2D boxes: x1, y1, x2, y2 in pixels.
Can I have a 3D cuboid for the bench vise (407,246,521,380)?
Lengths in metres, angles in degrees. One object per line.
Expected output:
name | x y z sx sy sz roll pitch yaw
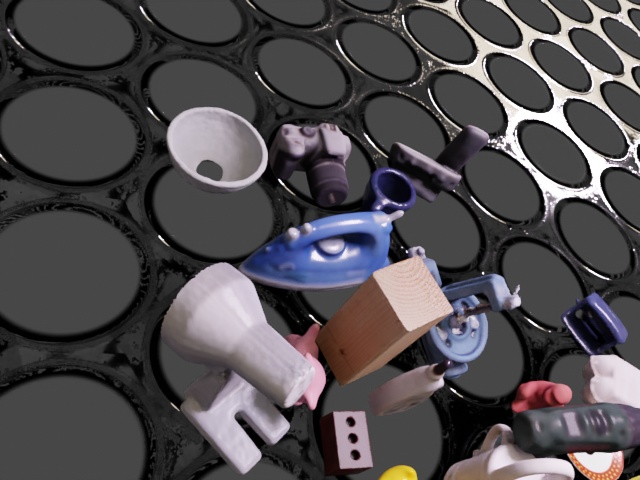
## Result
bench vise | 0.198 0.094 0.888 0.122 0.219 0.207 -32 76 -38

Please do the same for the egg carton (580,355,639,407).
egg carton | 0.547 0.278 1.038 0.150 0.069 0.107 31 50 -5

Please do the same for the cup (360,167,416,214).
cup | 0.107 -0.062 1.030 0.091 0.095 0.118 39 50 3

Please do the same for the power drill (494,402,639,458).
power drill | 0.359 0.293 0.842 0.230 0.208 0.075 7 56 -23

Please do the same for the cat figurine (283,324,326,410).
cat figurine | -0.024 0.174 0.787 0.067 0.117 0.128 25 51 -9

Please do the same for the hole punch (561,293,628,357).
hole punch | 0.541 0.153 1.106 0.101 0.091 0.108 -21 70 -36

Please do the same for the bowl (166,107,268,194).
bowl | -0.176 -0.135 0.949 0.168 0.074 0.167 13 54 -18

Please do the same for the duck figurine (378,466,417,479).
duck figurine | 0.113 0.348 0.759 0.077 0.086 0.104 29 50 -6

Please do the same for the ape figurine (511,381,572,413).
ape figurine | 0.375 0.263 0.946 0.076 0.092 0.077 -19 68 -35

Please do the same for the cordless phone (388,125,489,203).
cordless phone | 0.225 -0.173 1.106 0.148 0.185 0.094 23 51 -11

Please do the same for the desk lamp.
desk lamp | -0.099 0.155 0.699 0.203 0.213 0.118 46 50 8

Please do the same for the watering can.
watering can | 0.261 0.337 0.771 0.101 0.194 0.172 -4 60 -29

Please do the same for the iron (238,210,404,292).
iron | 0.008 0.003 0.905 0.259 0.141 0.118 -8 62 -31

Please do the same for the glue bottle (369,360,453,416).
glue bottle | 0.138 0.205 0.812 0.078 0.173 0.037 -1 59 -27

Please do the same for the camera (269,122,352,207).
camera | -0.004 -0.135 1.019 0.143 0.100 0.136 2 58 -25
